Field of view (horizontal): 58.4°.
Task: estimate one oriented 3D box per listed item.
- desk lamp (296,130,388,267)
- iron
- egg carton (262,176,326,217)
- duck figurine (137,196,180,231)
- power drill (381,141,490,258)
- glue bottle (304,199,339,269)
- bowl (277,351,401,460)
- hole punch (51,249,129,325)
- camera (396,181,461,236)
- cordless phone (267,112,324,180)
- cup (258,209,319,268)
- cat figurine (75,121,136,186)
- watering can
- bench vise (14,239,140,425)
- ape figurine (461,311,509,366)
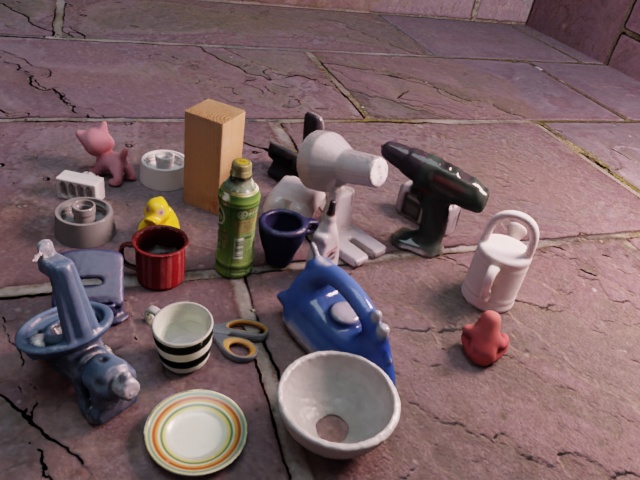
[{"bbox_3d":[0.049,-0.092,1.133,0.202,0.213,0.118,34,41,31],"label":"desk lamp"},{"bbox_3d":[0.044,0.120,0.887,0.119,0.141,0.257,-18,43,-35],"label":"iron"},{"bbox_3d":[-0.055,-0.079,1.215,0.107,0.069,0.150,16,35,9],"label":"egg carton"},{"bbox_3d":[-0.304,-0.042,1.080,0.077,0.086,0.104,12,34,2],"label":"duck figurine"},{"bbox_3d":[0.213,-0.077,1.159,0.229,0.208,0.076,18,35,12],"label":"power drill"},{"bbox_3d":[0.009,0.004,1.019,0.037,0.173,0.078,25,37,21],"label":"glue bottle"},{"bbox_3d":[0.021,0.234,0.775,0.167,0.075,0.167,7,34,-5],"label":"bowl"},{"bbox_3d":[-0.356,0.075,0.891,0.109,0.091,0.101,-2,36,-18],"label":"hole punch"},{"bbox_3d":[0.268,-0.097,1.299,0.142,0.101,0.137,34,41,31],"label":"camera"},{"bbox_3d":[-0.048,-0.220,1.319,0.147,0.185,0.094,29,38,25],"label":"cordless phone"},{"bbox_3d":[-0.061,0.001,1.075,0.118,0.095,0.091,-8,38,-25],"label":"cup"},{"bbox_3d":[-0.459,-0.194,1.230,0.127,0.118,0.067,24,37,20],"label":"cat figurine"},{"bbox_3d":[0.335,0.026,1.055,0.101,0.194,0.173,12,34,3],"label":"watering can"},{"bbox_3d":[-0.299,0.112,0.737,0.207,0.220,0.122,19,35,13],"label":"bench vise"},{"bbox_3d":[0.274,0.155,0.942,0.077,0.092,0.076,24,36,20],"label":"ape figurine"}]
